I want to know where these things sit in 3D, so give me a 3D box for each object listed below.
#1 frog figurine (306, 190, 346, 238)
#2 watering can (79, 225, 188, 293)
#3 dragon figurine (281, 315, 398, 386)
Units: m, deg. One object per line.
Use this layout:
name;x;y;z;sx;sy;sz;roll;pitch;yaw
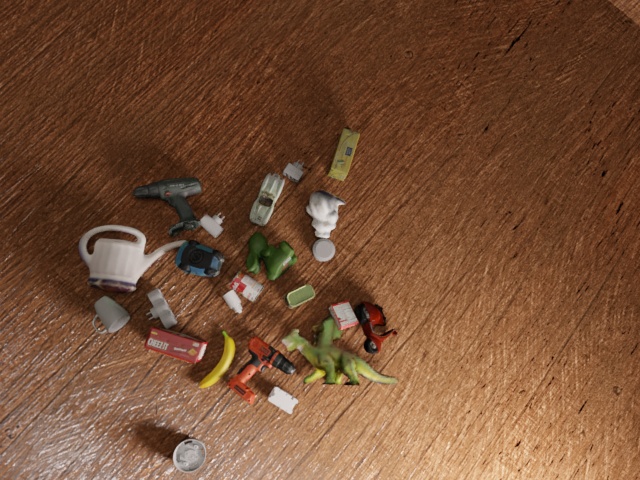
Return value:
frog figurine;0.006;-0.093;1.844;0.138;0.121;0.160;23;84;31
watering can;-0.631;0.068;1.720;0.347;0.103;0.227;9;77;-8
dragon figurine;0.065;0.374;1.760;0.410;0.120;0.247;4;69;-16
